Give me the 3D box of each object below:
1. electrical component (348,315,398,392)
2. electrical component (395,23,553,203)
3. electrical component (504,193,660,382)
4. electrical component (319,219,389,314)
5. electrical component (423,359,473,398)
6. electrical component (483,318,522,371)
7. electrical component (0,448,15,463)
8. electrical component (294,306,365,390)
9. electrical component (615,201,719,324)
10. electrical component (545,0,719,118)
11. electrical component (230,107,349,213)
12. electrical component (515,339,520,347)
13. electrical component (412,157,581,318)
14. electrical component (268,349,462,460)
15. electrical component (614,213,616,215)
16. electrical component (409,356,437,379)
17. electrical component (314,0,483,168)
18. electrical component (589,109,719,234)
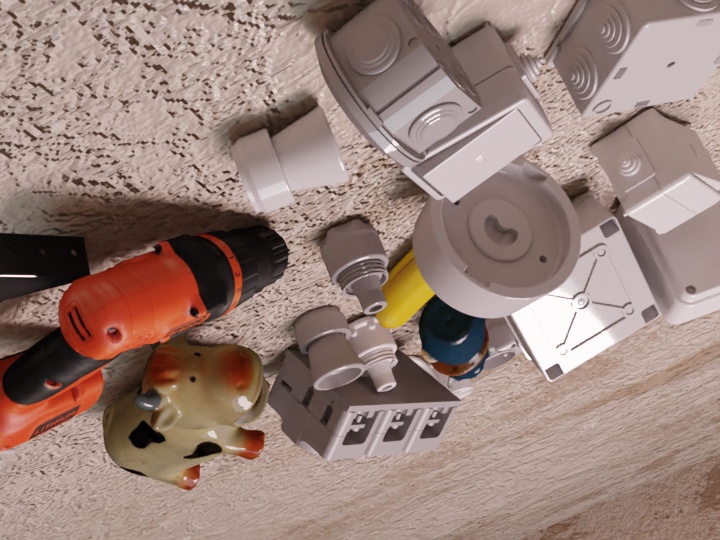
[{"bbox_3d":[0.012,0.073,0.916,0.048,0.062,0.048,-19,157,-8],"label":"electrical component"},{"bbox_3d":[0.065,-0.088,0.610,0.096,0.061,0.062,-29,156,16],"label":"electrical component"},{"bbox_3d":[0.165,0.014,0.851,0.109,0.056,0.108,-31,118,1],"label":"electrical component"},{"bbox_3d":[0.000,0.000,0.745,0.043,0.062,0.043,-19,157,-8],"label":"electrical component"},{"bbox_3d":[0.089,0.104,1.077,0.040,0.046,0.040,-18,156,-8],"label":"electrical component"},{"bbox_3d":[0.126,0.074,1.045,0.077,0.044,0.079,-24,157,4],"label":"electrical component"},{"bbox_3d":[-0.298,0.141,0.808,0.066,0.047,0.077,-37,153,31],"label":"electrical component"},{"bbox_3d":[-0.026,0.063,0.870,0.045,0.055,0.045,-19,157,-8],"label":"electrical component"},{"bbox_3d":[0.264,-0.024,0.864,0.078,0.113,0.057,-19,158,-6],"label":"electrical component"},{"bbox_3d":[0.168,-0.135,0.615,0.100,0.048,0.099,-13,156,-22],"label":"electrical component"},{"bbox_3d":[-0.039,-0.060,0.599,0.055,0.045,0.045,-22,157,0],"label":"electrical component"},{"bbox_3d":[0.170,0.026,0.956,0.061,0.061,0.096,-2,150,-39],"label":"electrical component"},{"bbox_3d":[0.088,-0.019,0.730,0.108,0.108,0.060,-12,161,-23],"label":"electrical component"},{"bbox_3d":[0.003,0.119,0.954,0.150,0.089,0.061,5,115,-47],"label":"electrical component"},{"bbox_3d":[0.243,-0.001,0.934,0.047,0.083,0.075,-13,155,-19],"label":"electrical component"},{"bbox_3d":[0.044,0.117,1.056,0.055,0.055,0.047,3,143,-45],"label":"electrical component"},{"bbox_3d":[0.019,-0.095,0.531,0.051,0.080,0.080,-35,154,18],"label":"electrical component"},{"bbox_3d":[0.216,-0.073,0.777,0.061,0.061,0.096,-34,155,25],"label":"electrical component"}]
